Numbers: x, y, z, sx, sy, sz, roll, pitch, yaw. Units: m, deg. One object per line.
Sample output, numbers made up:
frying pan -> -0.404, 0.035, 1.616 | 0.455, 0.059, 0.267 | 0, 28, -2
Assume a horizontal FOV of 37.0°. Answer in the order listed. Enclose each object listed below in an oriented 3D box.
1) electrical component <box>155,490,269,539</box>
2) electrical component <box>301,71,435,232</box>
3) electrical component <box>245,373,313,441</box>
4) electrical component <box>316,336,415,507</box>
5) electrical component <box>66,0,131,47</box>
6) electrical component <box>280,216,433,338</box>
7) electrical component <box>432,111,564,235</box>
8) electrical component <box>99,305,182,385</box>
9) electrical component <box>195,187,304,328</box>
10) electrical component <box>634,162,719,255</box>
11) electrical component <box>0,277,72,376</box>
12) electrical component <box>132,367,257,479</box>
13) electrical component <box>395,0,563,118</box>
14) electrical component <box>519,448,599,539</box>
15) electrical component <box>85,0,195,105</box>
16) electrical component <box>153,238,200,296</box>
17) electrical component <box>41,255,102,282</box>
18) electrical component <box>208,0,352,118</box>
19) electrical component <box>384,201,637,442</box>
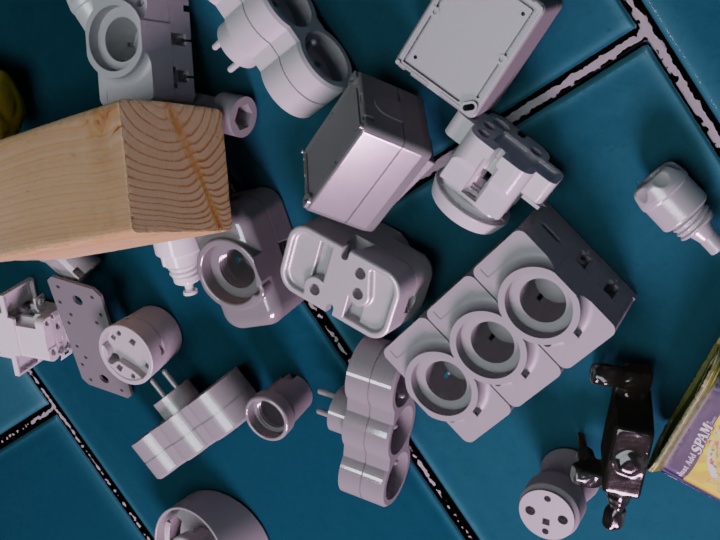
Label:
electrical component -> -0.136, 0.250, 0.976 | 0.099, 0.064, 0.099 | 10, 107, 35
electrical component -> 0.003, -0.073, 0.723 | 0.061, 0.061, 0.096 | 19, 132, -23
electrical component -> -0.064, 0.109, 0.865 | 0.040, 0.046, 0.040 | 12, 118, 24
electrical component -> -0.001, 0.111, 0.828 | 0.074, 0.052, 0.138 | 17, 120, 22
electrical component -> -0.190, -0.185, 0.803 | 0.035, 0.035, 0.061 | -26, 101, 35
electrical component -> 0.000, 0.000, 0.766 | 0.095, 0.059, 0.053 | 29, 121, 22
electrical component -> 0.083, -0.061, 0.697 | 0.078, 0.058, 0.057 | 39, 123, 8
electrical component -> -0.184, 0.062, 0.909 | 0.055, 0.047, 0.055 | 12, 118, 24
electrical component -> -0.084, -0.007, 0.813 | 0.054, 0.059, 0.095 | -9, 108, 32
electrical component -> 0.199, -0.035, 0.658 | 0.061, 0.035, 0.035 | 46, 126, 0
electrical component -> -0.293, 0.053, 0.969 | 0.064, 0.042, 0.081 | 8, 117, 24
electrical component -> -0.150, 0.118, 0.914 | 0.138, 0.052, 0.073 | -36, 92, 36
electrical component -> 0.078, -0.151, 0.658 | 0.062, 0.061, 0.096 | 38, 117, 9
electrical component -> 0.142, 0.160, 0.769 | 0.045, 0.055, 0.045 | 13, 118, 25
electrical component -> -0.157, -0.163, 0.768 | 0.050, 0.056, 0.089 | 0, 96, 29
electrical component -> -0.143, -0.017, 0.853 | 0.040, 0.040, 0.078 | 2, 114, 28
electrical component -> -0.249, -0.013, 0.916 | 0.046, 0.040, 0.040 | 46, 126, -5
electrical component -> -0.072, -0.163, 0.737 | 0.074, 0.052, 0.138 | -31, 97, 36
electrical component -> 0.098, 0.040, 0.733 | 0.089, 0.062, 0.150 | 46, 126, 2
